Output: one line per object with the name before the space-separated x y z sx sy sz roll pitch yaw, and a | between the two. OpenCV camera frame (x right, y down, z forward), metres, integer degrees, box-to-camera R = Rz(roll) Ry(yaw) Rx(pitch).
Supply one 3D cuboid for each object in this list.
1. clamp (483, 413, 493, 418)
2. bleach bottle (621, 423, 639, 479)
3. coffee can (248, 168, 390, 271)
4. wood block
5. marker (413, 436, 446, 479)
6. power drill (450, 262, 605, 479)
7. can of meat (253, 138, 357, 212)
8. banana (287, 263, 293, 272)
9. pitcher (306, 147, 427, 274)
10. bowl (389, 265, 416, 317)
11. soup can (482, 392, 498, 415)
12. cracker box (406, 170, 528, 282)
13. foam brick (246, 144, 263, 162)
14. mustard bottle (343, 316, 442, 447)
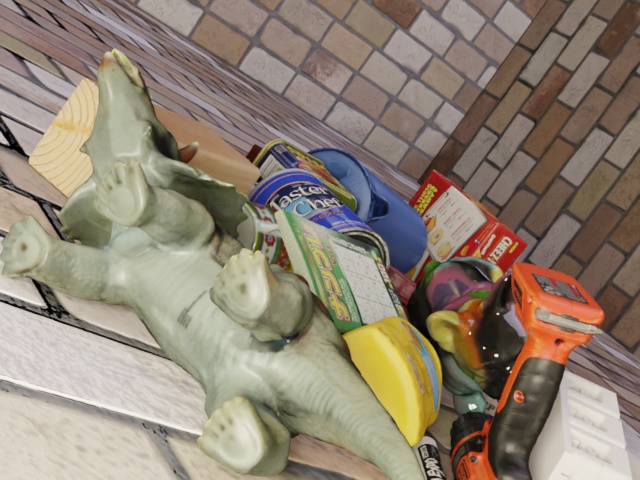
clamp | 0.219 0.226 0.966 0.120 0.039 0.172 20 20 -42
bleach bottle | 0.281 0.206 1.052 0.102 0.068 0.251 25 12 -23
coffee can | -0.007 0.001 1.095 0.102 0.103 0.140 28 12 -39
wood block | -0.151 -0.067 0.967 0.091 0.090 0.205 40 10 20
marker | 0.084 0.176 0.785 0.020 0.020 0.121 34 9 -7
power drill | 0.149 0.116 0.811 0.057 0.188 0.184 14 12 -5
can of meat | -0.017 -0.060 1.209 0.102 0.057 0.084 26 15 -45
banana | -0.061 -0.007 1.048 0.037 0.069 0.198 39 2 -46
pitcher | 0.040 -0.025 1.384 0.149 0.145 0.242 55 13 26
bowl | 0.068 0.065 1.187 0.162 0.055 0.162 34 9 -6
soup can | 0.197 0.135 1.146 0.068 0.102 0.068 34 9 -6
cracker box | 0.176 0.015 1.504 0.072 0.164 0.214 33 9 -27
foam brick | -0.075 -0.065 1.279 0.051 0.078 0.053 33 11 -25
mustard bottle | 0.064 0.111 0.873 0.096 0.058 0.191 68 13 5
